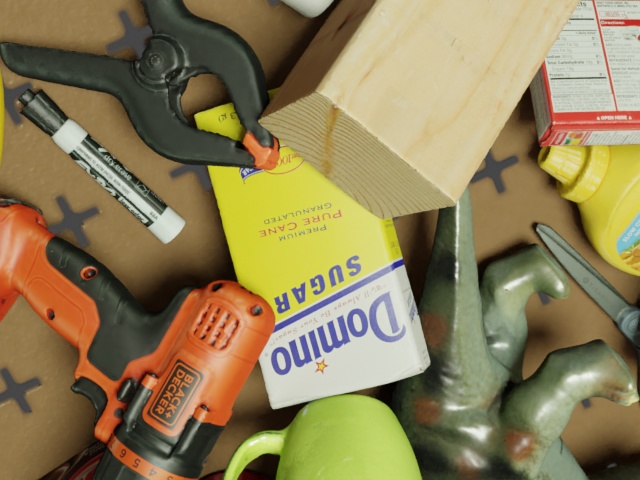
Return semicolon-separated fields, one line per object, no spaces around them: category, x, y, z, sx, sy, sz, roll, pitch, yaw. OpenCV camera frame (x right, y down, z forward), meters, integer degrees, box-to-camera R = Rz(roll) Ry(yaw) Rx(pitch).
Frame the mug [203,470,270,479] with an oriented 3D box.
mug;-0.056;0.211;0.683;0.093;0.081;0.117;15;104;-11

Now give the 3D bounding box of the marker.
marker;-0.130;-0.044;0.633;0.020;0.020;0.121;-44;106;6

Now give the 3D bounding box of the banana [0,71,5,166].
banana;-0.216;-0.055;0.609;0.069;0.037;0.198;17;103;-12

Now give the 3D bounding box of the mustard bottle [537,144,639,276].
mustard bottle;0.222;-0.018;0.663;0.191;0.058;0.096;21;118;-13

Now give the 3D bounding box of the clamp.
clamp;-0.084;-0.107;0.589;0.171;0.039;0.120;33;102;7

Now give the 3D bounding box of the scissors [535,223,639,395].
scissors;0.226;0.050;0.707;0.096;0.016;0.201;-31;107;1

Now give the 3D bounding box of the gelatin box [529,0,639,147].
gelatin box;0.160;-0.099;0.625;0.073;0.030;0.089;-2;66;-7

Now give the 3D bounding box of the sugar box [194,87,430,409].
sugar box;-0.004;0.001;0.614;0.093;0.048;0.176;-16;87;13

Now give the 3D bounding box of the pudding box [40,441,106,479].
pudding box;-0.159;0.176;0.655;0.113;0.090;0.039;-36;108;4

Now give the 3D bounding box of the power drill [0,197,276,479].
power drill;-0.140;0.075;0.597;0.188;0.057;0.184;30;87;13

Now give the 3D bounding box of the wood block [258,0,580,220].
wood block;0.069;-0.122;0.559;0.090;0.091;0.206;37;75;-16

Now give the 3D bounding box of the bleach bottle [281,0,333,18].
bleach bottle;-0.076;-0.230;0.564;0.250;0.068;0.102;35;95;-12
